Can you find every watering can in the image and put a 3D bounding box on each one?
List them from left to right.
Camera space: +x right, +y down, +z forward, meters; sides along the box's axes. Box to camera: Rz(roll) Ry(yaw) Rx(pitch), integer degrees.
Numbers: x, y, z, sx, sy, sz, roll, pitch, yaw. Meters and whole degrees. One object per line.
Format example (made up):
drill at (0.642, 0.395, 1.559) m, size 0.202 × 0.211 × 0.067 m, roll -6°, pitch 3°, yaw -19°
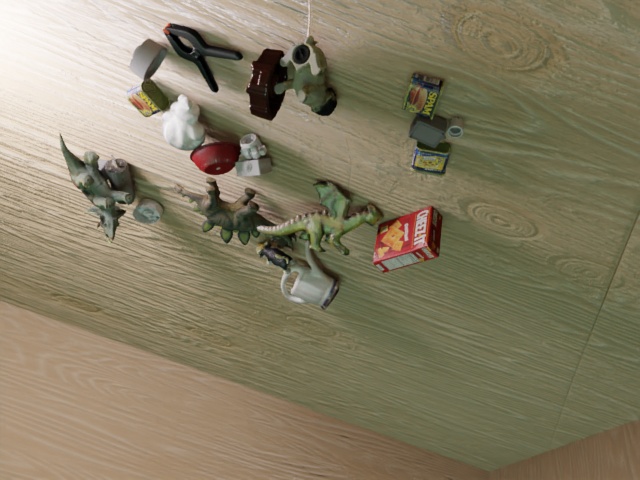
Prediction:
watering can at (-0.026, 0.152, 2.008) m, size 0.224 × 0.106 × 0.340 m, roll 24°, pitch -47°, yaw -5°

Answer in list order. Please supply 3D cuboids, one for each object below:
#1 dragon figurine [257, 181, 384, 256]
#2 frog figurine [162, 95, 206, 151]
dragon figurine at (0.005, -0.085, 1.696) m, size 0.410 × 0.238 × 0.124 m, roll 11°, pitch 24°, yaw -2°
frog figurine at (-0.400, -0.343, 1.525) m, size 0.137 × 0.125 × 0.157 m, roll 40°, pitch -28°, yaw 1°
